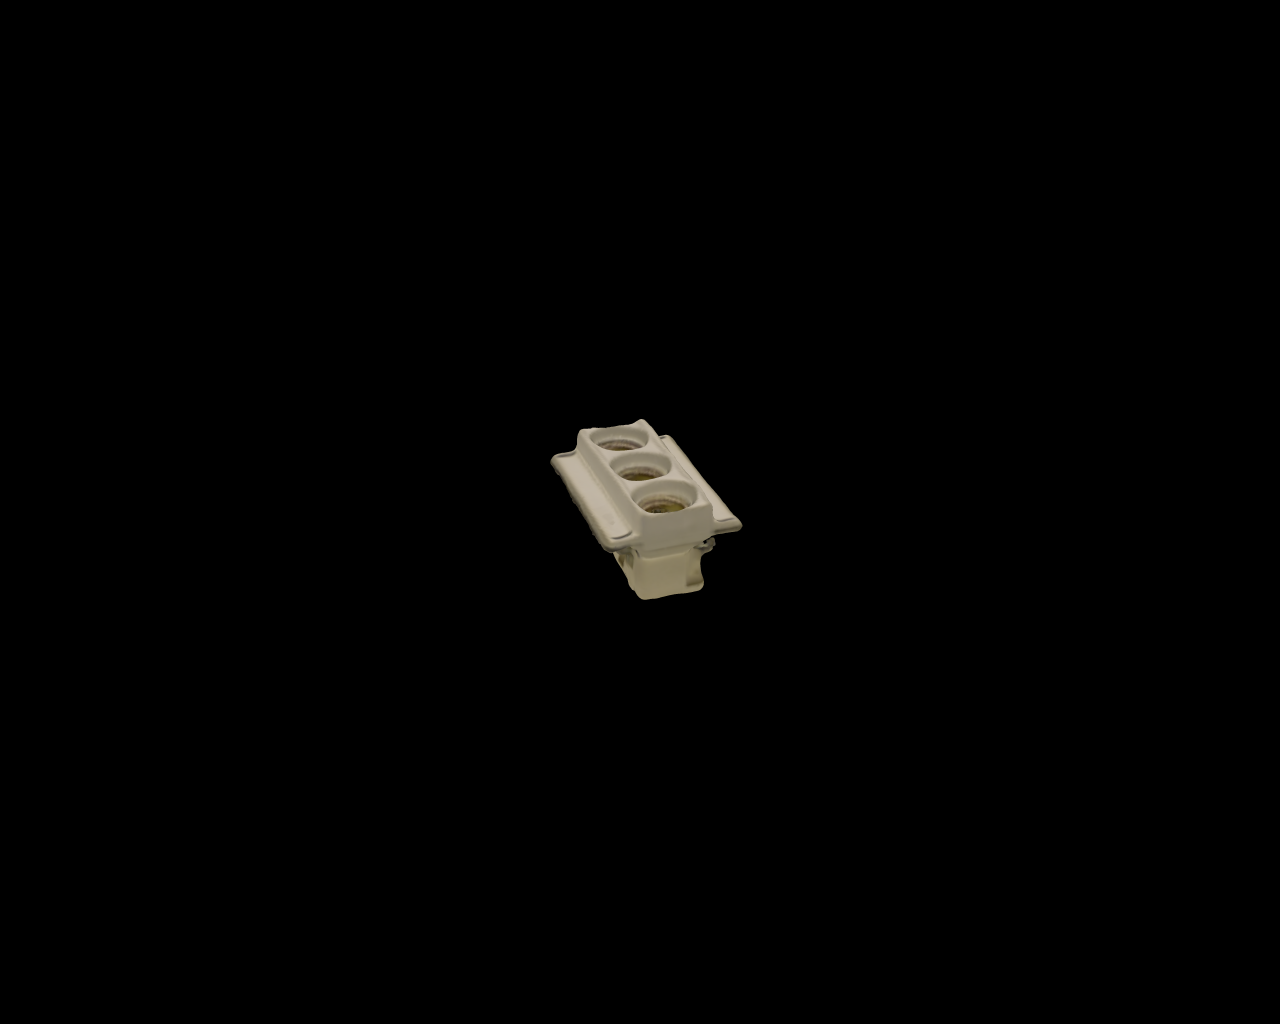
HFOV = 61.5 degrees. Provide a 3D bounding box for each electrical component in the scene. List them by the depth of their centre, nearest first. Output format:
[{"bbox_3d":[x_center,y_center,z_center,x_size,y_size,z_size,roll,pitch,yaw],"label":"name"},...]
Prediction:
[{"bbox_3d":[0.001,-0.003,0.650,0.079,0.063,0.121,-9,30,-16],"label":"electrical component"}]
